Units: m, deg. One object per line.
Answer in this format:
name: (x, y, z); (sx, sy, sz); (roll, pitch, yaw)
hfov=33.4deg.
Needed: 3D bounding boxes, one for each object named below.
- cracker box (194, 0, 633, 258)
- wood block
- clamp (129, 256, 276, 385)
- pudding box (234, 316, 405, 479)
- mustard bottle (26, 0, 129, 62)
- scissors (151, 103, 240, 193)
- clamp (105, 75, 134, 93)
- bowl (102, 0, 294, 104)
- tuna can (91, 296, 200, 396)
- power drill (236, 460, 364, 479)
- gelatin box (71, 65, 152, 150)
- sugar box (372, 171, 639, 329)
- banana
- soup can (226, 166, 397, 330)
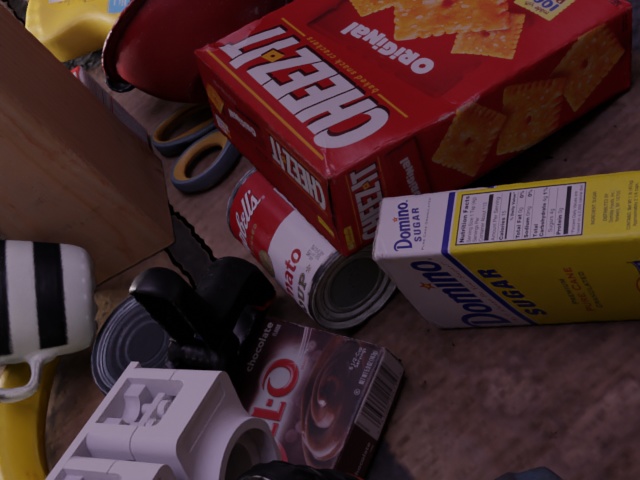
cracker box: (0.055, -0.105, 0.653); (0.213, 0.072, 0.164); (-30, 46, -16)
wood block: (-0.198, -0.063, 0.730); (0.090, 0.206, 0.091); (-28, 49, 13)
clamp: (-0.066, 0.057, 0.596); (0.036, 0.165, 0.209); (17, 28, 10)
pudding box: (-0.012, 0.108, 0.613); (0.090, 0.039, 0.113); (12, 67, 37)
mustard bottle: (-0.157, -0.209, 0.903); (0.192, 0.058, 0.096); (-6, 55, 29)
scissors: (-0.039, -0.095, 0.780); (0.202, 0.016, 0.096); (-19, 50, 21)
clamp: (-0.091, -0.185, 0.806); (0.171, 0.120, 0.039); (-39, 84, -22)
bowl: (-0.073, -0.147, 0.757); (0.162, 0.162, 0.055); (-39, 81, 3)
tuna can: (-0.107, 0.073, 0.699); (0.086, 0.033, 0.086); (-16, 53, 22)
power drill: (0.004, 0.196, 0.460); (0.057, 0.184, 0.187); (-1, 68, 28)
gelatin box: (-0.183, -0.080, 0.811); (0.073, 0.089, 0.030); (-29, 48, 13)
sugar box: (0.126, 0.008, 0.559); (0.176, 0.093, 0.048); (-8, 57, 28)
banana: (-0.186, 0.137, 0.707); (0.069, 0.037, 0.198); (-15, 50, -15)
soup can: (-0.004, 0.001, 0.661); (0.068, 0.068, 0.102); (-44, 48, -2)
